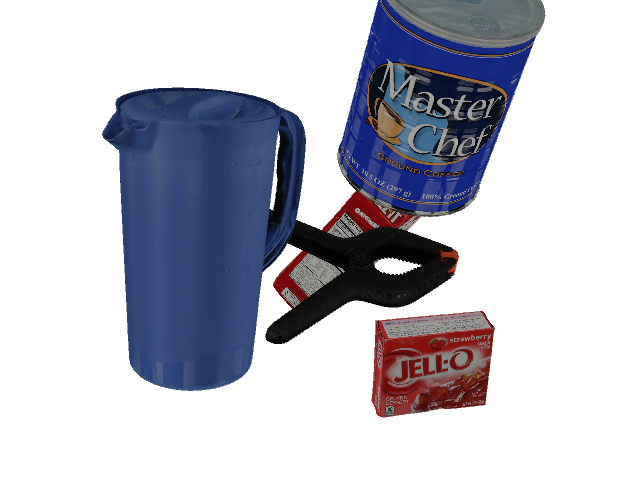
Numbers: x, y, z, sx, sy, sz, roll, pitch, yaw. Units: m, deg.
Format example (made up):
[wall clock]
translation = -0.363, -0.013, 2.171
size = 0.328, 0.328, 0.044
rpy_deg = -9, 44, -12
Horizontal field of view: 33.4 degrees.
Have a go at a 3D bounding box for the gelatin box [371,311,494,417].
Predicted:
[gelatin box]
translation = 0.085, 0.095, 0.822
size = 0.089, 0.073, 0.030
rpy_deg = -5, 29, -11

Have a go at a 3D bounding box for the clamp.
[clamp]
translation = 0.034, 0.035, 1.058
size = 0.210, 0.164, 0.036
rpy_deg = 2, -40, -4

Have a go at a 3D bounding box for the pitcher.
[pitcher]
translation = -0.097, -0.004, 0.903
size = 0.149, 0.243, 0.145
rpy_deg = 5, 20, 4

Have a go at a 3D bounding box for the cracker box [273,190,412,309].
[cracker box]
translation = 0.055, -0.016, 1.273
size = 0.214, 0.072, 0.164
rpy_deg = -48, -7, 34

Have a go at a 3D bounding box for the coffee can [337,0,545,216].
[coffee can]
translation = 0.075, -0.101, 0.698
size = 0.102, 0.140, 0.103
rpy_deg = 8, 41, -7
